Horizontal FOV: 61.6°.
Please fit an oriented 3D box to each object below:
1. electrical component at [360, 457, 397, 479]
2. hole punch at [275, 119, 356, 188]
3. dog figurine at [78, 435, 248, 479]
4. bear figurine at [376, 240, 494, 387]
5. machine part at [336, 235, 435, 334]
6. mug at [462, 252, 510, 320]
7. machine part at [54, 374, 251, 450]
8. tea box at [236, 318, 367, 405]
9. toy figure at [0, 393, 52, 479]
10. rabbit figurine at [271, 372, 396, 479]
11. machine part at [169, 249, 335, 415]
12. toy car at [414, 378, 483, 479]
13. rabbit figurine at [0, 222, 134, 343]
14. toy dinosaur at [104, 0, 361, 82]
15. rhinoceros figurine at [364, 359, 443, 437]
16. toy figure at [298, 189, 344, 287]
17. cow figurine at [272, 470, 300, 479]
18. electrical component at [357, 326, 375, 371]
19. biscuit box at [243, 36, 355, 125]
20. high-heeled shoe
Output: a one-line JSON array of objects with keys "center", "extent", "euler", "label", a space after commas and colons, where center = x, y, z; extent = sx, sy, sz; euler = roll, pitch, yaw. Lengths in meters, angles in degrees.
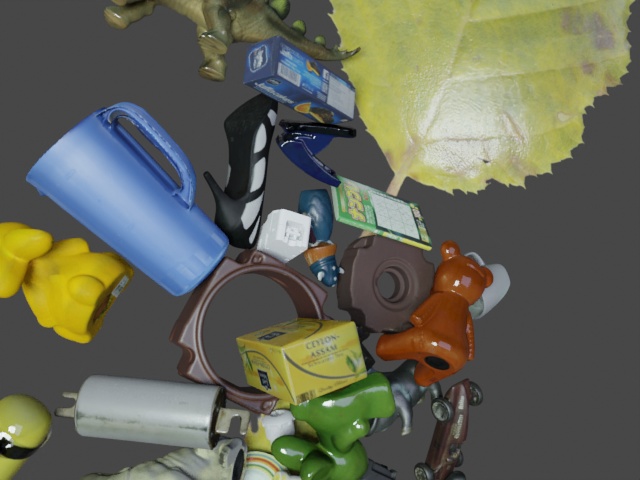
[{"center": [0.038, 0.376, 0.810], "extent": [0.134, 0.058, 0.115], "euler": [29, 70, -19], "label": "electrical component"}, {"center": [-0.012, -0.137, 0.821], "extent": [0.116, 0.142, 0.092], "euler": [9, 108, -5], "label": "hole punch"}, {"center": [-0.204, 0.305, 0.688], "extent": [0.191, 0.172, 0.121], "euler": [6, 100, 13], "label": "dog figurine"}, {"center": [0.185, 0.109, 0.834], "extent": [0.120, 0.132, 0.196], "euler": [34, 52, -17], "label": "bear figurine"}, {"center": [0.112, 0.074, 0.885], "extent": [0.179, 0.056, 0.179], "euler": [4, 80, -24], "label": "machine part"}, {"center": [0.282, 0.073, 0.957], "extent": [0.107, 0.081, 0.109], "euler": [-21, 84, -36], "label": "mug"}, {"center": [-0.208, 0.211, 0.669], "extent": [0.243, 0.079, 0.079], "euler": [3, 81, 4], "label": "machine part"}, {"center": [-0.028, 0.140, 0.654], "extent": [0.098, 0.170, 0.068], "euler": [-14, 91, -27], "label": "tea box"}, {"center": [-0.385, 0.260, 0.611], "extent": [0.082, 0.089, 0.180], "euler": [49, 64, -19], "label": "toy figure"}, {"center": [0.024, 0.265, 0.722], "extent": [0.159, 0.121, 0.170], "euler": [-21, 113, -35], "label": "rabbit figurine"}, {"center": [-0.093, 0.129, 0.767], "extent": [0.201, 0.087, 0.201], "euler": [33, 71, -16], "label": "machine part"}, {"center": [0.207, 0.310, 0.853], "extent": [0.089, 0.053, 0.202], "euler": [-9, 121, -34], "label": "toy car"}, {"center": [-0.336, 0.039, 0.645], "extent": [0.173, 0.162, 0.122], "euler": [33, 83, 1], "label": "rabbit figurine"}, {"center": [-0.147, -0.349, 0.799], "extent": [0.471, 0.105, 0.198], "euler": [24, 70, -25], "label": "toy dinosaur"}, {"center": [0.107, 0.247, 0.850], "extent": [0.190, 0.073, 0.112], "euler": [-20, 93, -26], "label": "rhinoceros figurine"}, {"center": [0.000, -0.003, 0.844], "extent": [0.064, 0.058, 0.154], "euler": [-7, 91, -20], "label": "toy figure"}, {"center": [-0.036, 0.407, 0.732], "extent": [0.098, 0.068, 0.167], "euler": [15, 97, -17], "label": "cow figurine"}, {"center": [0.037, 0.177, 0.823], "extent": [0.102, 0.078, 0.045], "euler": [-45, 131, 12], "label": "electrical component"}, {"center": [-0.025, -0.233, 0.811], "extent": [0.202, 0.063, 0.059], "euler": [14, 78, -52], "label": "biscuit box"}, {"center": [-0.094, -0.110, 0.816], "extent": [0.145, 0.086, 0.249], "euler": [60, 46, -39], "label": "high-heeled shoe"}]
